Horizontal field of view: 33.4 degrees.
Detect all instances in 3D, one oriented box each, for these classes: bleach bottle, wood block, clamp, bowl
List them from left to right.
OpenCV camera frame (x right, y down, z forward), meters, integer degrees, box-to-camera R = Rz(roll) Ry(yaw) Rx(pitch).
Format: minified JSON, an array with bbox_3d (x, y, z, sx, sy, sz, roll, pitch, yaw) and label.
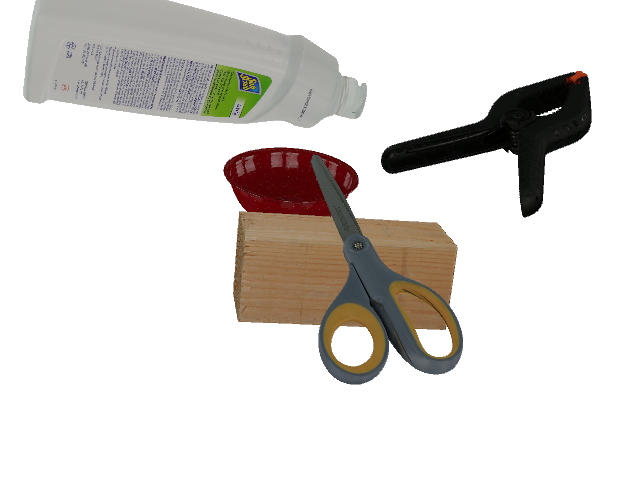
[{"bbox_3d":[-0.090,-0.127,0.807,0.250,0.068,0.103,11,-33,-13],"label":"bleach bottle"},{"bbox_3d":[-0.037,-0.057,1.276,0.162,0.055,0.162,5,26,-3],"label":"bowl"},{"bbox_3d":[0.020,0.030,1.062,0.206,0.091,0.090,3,16,-9],"label":"wood block"},{"bbox_3d":[0.181,-0.091,0.943,0.209,0.036,0.165,-31,38,-26],"label":"clamp"}]

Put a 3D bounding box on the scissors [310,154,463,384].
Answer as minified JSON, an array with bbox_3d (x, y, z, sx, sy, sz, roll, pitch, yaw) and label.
[{"bbox_3d":[0.012,0.020,0.693,0.096,0.016,0.202,-27,52,-20],"label":"scissors"}]
